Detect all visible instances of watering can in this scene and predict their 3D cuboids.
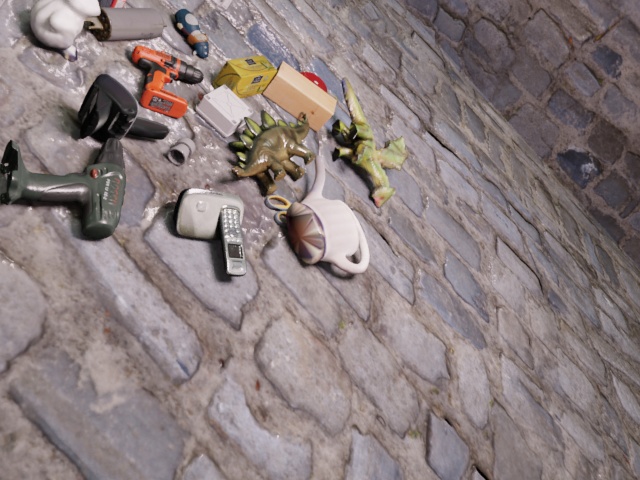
[{"bbox_3d":[0.004,-0.065,1.291,0.225,0.352,0.102,-7,-25,-48],"label":"watering can"}]

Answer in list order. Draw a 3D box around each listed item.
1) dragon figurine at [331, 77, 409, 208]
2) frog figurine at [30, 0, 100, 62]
[{"bbox_3d":[0.169,-0.304,1.607,0.242,0.416,0.121,12,-20,-30],"label":"dragon figurine"},{"bbox_3d":[-0.546,-0.489,1.107,0.122,0.141,0.156,21,-45,-30],"label":"frog figurine"}]
